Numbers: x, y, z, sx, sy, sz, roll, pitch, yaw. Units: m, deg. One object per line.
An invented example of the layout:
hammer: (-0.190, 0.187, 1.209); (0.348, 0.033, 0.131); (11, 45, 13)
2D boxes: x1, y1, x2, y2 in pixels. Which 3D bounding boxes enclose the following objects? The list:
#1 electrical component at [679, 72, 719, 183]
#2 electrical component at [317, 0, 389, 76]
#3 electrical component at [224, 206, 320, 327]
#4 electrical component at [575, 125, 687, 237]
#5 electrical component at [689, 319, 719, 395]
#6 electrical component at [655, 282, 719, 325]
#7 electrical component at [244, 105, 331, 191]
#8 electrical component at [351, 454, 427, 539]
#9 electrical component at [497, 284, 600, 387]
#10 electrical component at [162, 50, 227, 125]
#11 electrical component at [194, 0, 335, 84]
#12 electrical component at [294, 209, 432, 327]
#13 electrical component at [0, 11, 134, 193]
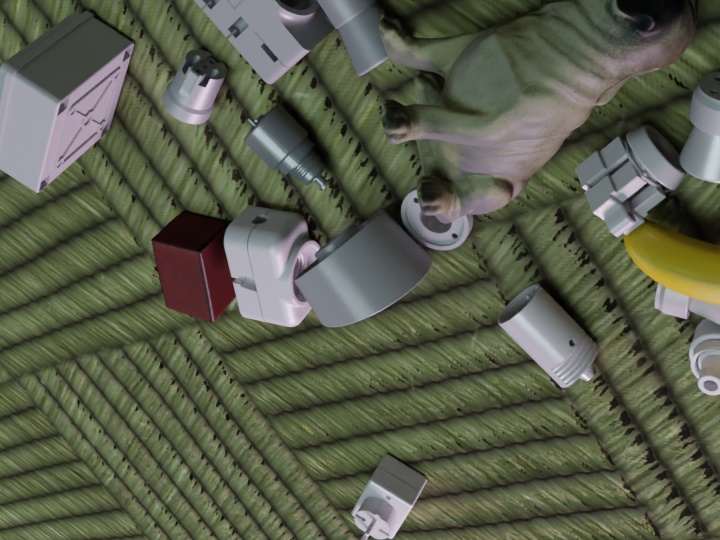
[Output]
electrical component: (0.224, -0.088, 0.663); (0.045, 0.045, 0.055); (16, 131, 20)
electrical component: (-0.001, -0.172, 0.738); (0.044, 0.044, 0.065); (-24, 105, 42)
electrical component: (-0.070, -0.002, 0.908); (0.059, 0.053, 0.095); (10, 129, 25)
electrical component: (0.179, -0.062, 0.704); (0.048, 0.066, 0.055); (28, 125, -33)
electrical component: (0.252, 0.061, 0.753); (0.043, 0.062, 0.043); (17, 132, 20)
electrical component: (0.235, 0.014, 0.738); (0.055, 0.045, 0.045); (15, 131, 22)
electrical component: (-0.054, -0.092, 0.835); (0.078, 0.040, 0.040); (44, 135, -7)
electrical component: (0.020, 0.228, 1.021); (0.047, 0.076, 0.065); (31, 135, 7)
electrical component: (0.149, 0.054, 0.824); (0.081, 0.043, 0.043); (45, 135, -7)
electrical component: (-0.129, -0.144, 0.842); (0.040, 0.040, 0.046); (37, 129, 1)
electrical component: (-0.066, -0.188, 0.759); (0.089, 0.050, 0.056); (48, 135, -11)
electrical component: (0.000, 0.000, 0.836); (0.064, 0.099, 0.099); (52, 134, -4)
electrical component: (-0.243, -0.136, 0.869); (0.056, 0.108, 0.108); (33, 135, 1)
